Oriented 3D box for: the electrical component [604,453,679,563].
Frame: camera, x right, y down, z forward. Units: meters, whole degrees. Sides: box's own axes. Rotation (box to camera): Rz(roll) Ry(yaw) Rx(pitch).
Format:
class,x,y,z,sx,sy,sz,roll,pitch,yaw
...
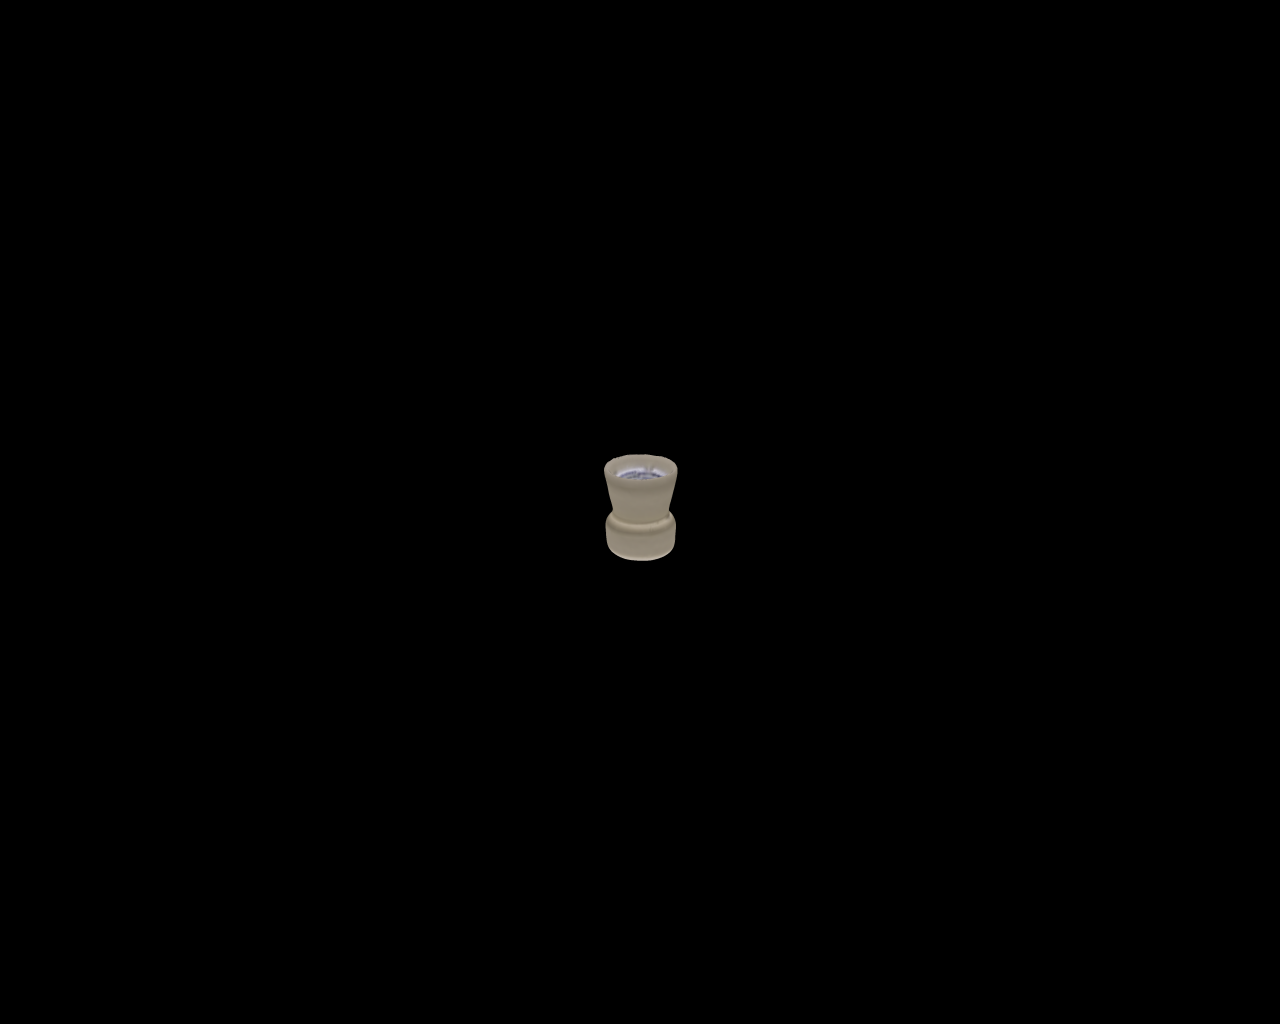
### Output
class,x,y,z,sx,sy,sz,roll,pitch,yaw
electrical component,0.001,-0.003,0.650,0.045,0.055,0.045,0,24,0
